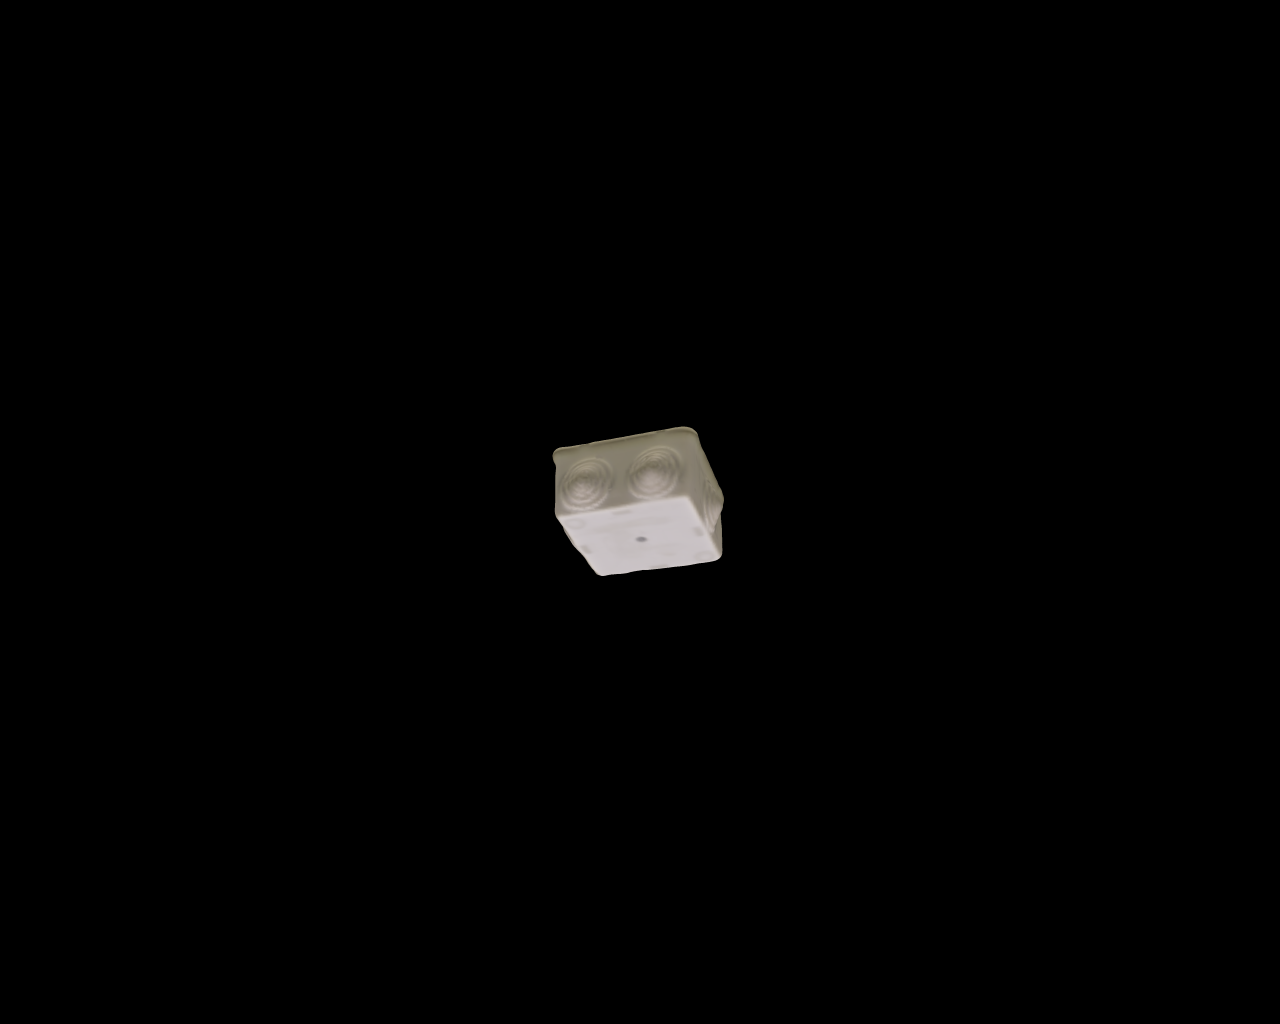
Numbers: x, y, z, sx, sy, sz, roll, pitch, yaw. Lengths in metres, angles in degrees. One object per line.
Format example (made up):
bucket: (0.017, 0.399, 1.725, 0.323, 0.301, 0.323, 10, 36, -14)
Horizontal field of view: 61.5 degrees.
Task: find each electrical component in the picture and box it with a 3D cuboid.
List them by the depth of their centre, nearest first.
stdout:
electrical component: (0.001, -0.003, 0.650, 0.100, 0.048, 0.099, -8, -32, 14)
